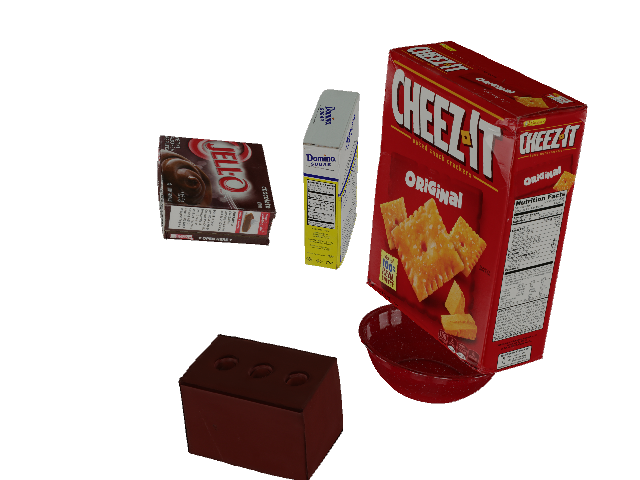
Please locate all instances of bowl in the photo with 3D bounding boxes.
[{"bbox_3d":[0.118,0.126,1.135,0.162,0.055,0.162,5,24,-3],"label":"bowl"}]

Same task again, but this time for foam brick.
[{"bbox_3d":[-0.033,0.094,0.604,0.078,0.051,0.053,9,29,21],"label":"foam brick"}]

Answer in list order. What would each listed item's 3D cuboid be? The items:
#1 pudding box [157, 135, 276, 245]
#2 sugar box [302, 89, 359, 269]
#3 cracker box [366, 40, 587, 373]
[{"bbox_3d":[-0.088,-0.043,0.885,0.090,0.039,0.113,3,36,-12],"label":"pudding box"},{"bbox_3d":[0.011,-0.063,1.124,0.048,0.176,0.093,8,46,11],"label":"sugar box"},{"bbox_3d":[0.111,-0.028,0.832,0.072,0.214,0.164,-13,31,-28],"label":"cracker box"}]
